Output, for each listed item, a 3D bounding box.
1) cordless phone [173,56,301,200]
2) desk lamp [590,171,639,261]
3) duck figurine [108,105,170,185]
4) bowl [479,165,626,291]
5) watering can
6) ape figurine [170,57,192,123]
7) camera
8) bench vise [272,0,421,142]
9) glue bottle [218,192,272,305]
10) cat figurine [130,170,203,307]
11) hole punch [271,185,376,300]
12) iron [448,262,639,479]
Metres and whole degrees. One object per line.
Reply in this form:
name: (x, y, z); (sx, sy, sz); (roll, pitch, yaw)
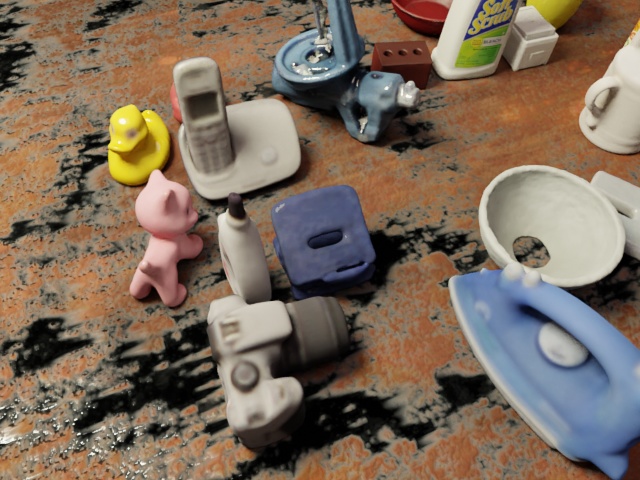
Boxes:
cordless phone: (-0.098, -0.141, 0.679); (0.148, 0.185, 0.094); (-21, 61, -16)
desk lamp: (0.430, -0.056, 0.641); (0.203, 0.213, 0.118); (30, 61, 15)
duck figurine: (-0.234, -0.133, 0.724); (0.077, 0.086, 0.104); (14, 58, 6)
bowl: (0.262, -0.003, 0.679); (0.167, 0.075, 0.167); (2, 57, -2)
watering can: (0.437, -0.217, 0.755); (0.173, 0.194, 0.100); (-34, 65, -22)
ape figurine: (-0.169, -0.202, 0.768); (0.078, 0.092, 0.076); (-32, 64, -21)
camera: (-0.036, 0.112, 0.571); (0.137, 0.101, 0.143); (-14, 59, -12)
bench vise: (0.036, -0.245, 0.733); (0.207, 0.220, 0.121); (11, 58, 4)
glue bottle: (-0.082, 0.005, 0.594); (0.037, 0.173, 0.078); (-25, 62, -18)
cat figurine: (-0.173, -0.009, 0.629); (0.067, 0.118, 0.128); (8, 57, 2)
hole punch: (0.006, 0.002, 0.650); (0.109, 0.091, 0.101); (-17, 60, -14)
iron: (0.236, 0.099, 0.572); (0.119, 0.141, 0.257); (-34, 65, -22)
